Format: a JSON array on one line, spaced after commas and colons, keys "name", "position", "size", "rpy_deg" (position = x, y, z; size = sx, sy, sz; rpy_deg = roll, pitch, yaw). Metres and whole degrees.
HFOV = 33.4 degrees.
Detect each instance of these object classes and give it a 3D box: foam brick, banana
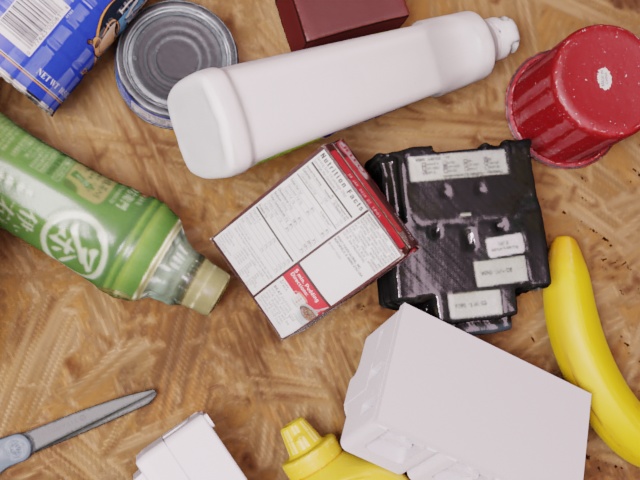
[{"name": "foam brick", "position": [0.014, -0.166, 0.757], "size": [0.078, 0.051, 0.053], "rpy_deg": [-17, 85, -11]}, {"name": "banana", "position": [0.206, 0.093, 0.764], "size": [0.069, 0.037, 0.198], "rpy_deg": [-34, 90, -30]}]

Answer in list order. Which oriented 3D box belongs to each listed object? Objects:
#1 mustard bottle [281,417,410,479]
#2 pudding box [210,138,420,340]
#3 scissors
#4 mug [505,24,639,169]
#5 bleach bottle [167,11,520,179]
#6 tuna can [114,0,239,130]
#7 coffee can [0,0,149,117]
[{"name": "mustard bottle", "position": [0.031, 0.203, 0.707], "size": [0.096, 0.058, 0.191], "rpy_deg": [-32, 88, -6]}, {"name": "pudding box", "position": [-0.005, 0.001, 0.708], "size": [0.114, 0.039, 0.090], "rpy_deg": [-37, 85, 24]}, {"name": "scissors", "position": [-0.203, 0.157, 0.696], "size": [0.201, 0.016, 0.096], "rpy_deg": [-5, 85, -10]}, {"name": "mug", "position": [0.199, -0.110, 0.764], "size": [0.117, 0.081, 0.093], "rpy_deg": [-32, 89, -12]}, {"name": "bleach bottle", "position": [0.030, -0.108, 0.714], "size": [0.250, 0.103, 0.068], "rpy_deg": [-20, 98, -22]}, {"name": "tuna can", "position": [-0.100, -0.122, 0.741], "size": [0.086, 0.034, 0.086], "rpy_deg": [1, 83, -9]}, {"name": "coffee can", "position": [-0.169, -0.166, 0.690], "size": [0.103, 0.103, 0.140], "rpy_deg": [39, 87, -3]}]
